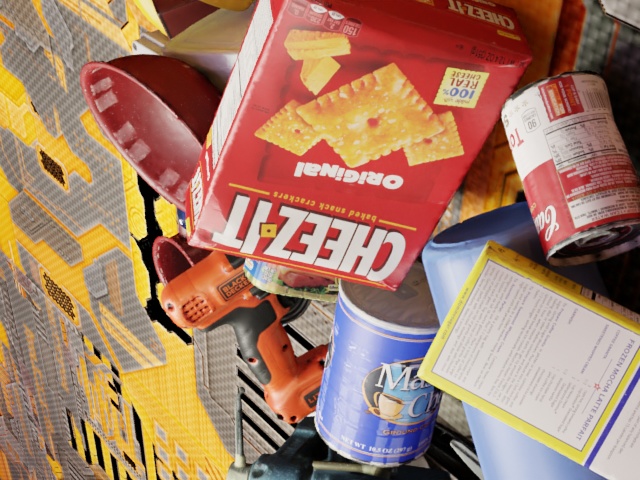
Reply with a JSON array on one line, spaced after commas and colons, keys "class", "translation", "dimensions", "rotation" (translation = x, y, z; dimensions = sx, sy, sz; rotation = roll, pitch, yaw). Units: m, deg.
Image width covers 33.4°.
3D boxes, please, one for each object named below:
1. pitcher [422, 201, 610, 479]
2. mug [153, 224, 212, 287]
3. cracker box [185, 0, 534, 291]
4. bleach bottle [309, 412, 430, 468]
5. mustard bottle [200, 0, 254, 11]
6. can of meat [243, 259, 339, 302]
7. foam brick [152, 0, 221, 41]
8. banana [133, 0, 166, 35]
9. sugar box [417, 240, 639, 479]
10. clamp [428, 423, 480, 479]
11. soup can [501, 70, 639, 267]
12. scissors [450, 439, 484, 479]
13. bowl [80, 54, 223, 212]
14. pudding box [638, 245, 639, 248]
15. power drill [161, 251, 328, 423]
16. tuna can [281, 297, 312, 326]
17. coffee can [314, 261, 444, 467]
[{"class": "pitcher", "translation": [0.156, 0.098, 0.747], "dimensions": [0.149, 0.144, 0.243], "rotation": [-11, 102, 44]}, {"class": "mug", "translation": [-0.115, 0.012, 1.101], "dimensions": [0.093, 0.081, 0.117], "rotation": [28, 136, 43]}, {"class": "cracker box", "translation": [0.018, -0.073, 0.713], "dimensions": [0.072, 0.164, 0.214], "rotation": [-96, 26, -49]}, {"class": "bleach bottle", "translation": [0.086, 0.256, 1.025], "dimensions": [0.251, 0.068, 0.103], "rotation": [56, 149, 3]}, {"class": "mustard bottle", "translation": [-0.057, -0.266, 0.784], "dimensions": [0.096, 0.058, 0.192], "rotation": [27, 130, -9]}, {"class": "can of meat", "translation": [-0.006, 0.001, 0.884], "dimensions": [0.057, 0.101, 0.084], "rotation": [44, 119, 57]}, {"class": "foam brick", "translation": [-0.112, -0.196, 0.923], "dimensions": [0.078, 0.051, 0.053], "rotation": [69, 179, -58]}, {"class": "banana", "translation": [-0.165, -0.264, 0.927], "dimensions": [0.070, 0.037, 0.198], "rotation": [37, 153, 34]}, {"class": "sugar box", "translation": [0.158, 0.080, 0.638], "dimensions": [0.176, 0.048, 0.093], "rotation": [28, 103, 9]}, {"class": "clamp", "translation": [0.156, 0.194, 0.895], "dimensions": [0.210, 0.036, 0.165], "rotation": [51, 148, 23]}, {"class": "soup can", "translation": [0.155, -0.043, 0.646], "dimensions": [0.069, 0.068, 0.102], "rotation": [134, 126, -58]}, {"class": "scissors", "translation": [0.194, 0.223, 0.833], "dimensions": [0.096, 0.016, 0.202], "rotation": [-33, 92, 30]}, {"class": "bowl", "translation": [-0.112, -0.090, 0.835], "dimensions": [0.162, 0.055, 0.162], "rotation": [37, 158, 18]}, {"class": "pudding box", "translation": [0.249, 0.013, 0.611], "dimensions": [0.090, 0.039, 0.114], "rotation": [56, 149, 8]}, {"class": "power drill", "translation": [-0.025, 0.062, 0.967], "dimensions": [0.187, 0.184, 0.057], "rotation": [58, 179, -29]}, {"class": "tuna can", "translation": [-0.051, 0.044, 1.030], "dimensions": [0.086, 0.086, 0.034], "rotation": [59, 151, 3]}, {"class": "coffee can", "translation": [0.056, 0.099, 0.874], "dimensions": [0.103, 0.102, 0.140], "rotation": [35, 128, 37]}]
